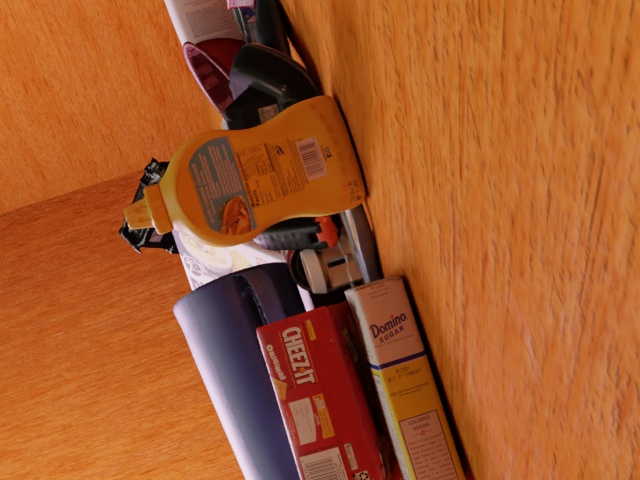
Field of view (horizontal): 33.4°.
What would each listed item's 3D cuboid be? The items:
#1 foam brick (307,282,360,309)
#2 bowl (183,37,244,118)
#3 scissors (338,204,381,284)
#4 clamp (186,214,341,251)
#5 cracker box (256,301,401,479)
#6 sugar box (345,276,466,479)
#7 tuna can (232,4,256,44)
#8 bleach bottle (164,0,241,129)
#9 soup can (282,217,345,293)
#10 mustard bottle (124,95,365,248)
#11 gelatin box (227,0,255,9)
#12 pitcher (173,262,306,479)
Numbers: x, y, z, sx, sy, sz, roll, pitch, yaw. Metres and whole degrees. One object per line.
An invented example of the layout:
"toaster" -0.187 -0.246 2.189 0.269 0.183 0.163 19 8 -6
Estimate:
"foam brick" 0.020 0.069 1.112 0.053 0.051 0.078 78 172 -48
"bowl" -0.080 -0.167 1.175 0.162 0.055 0.162 48 170 12
"scissors" 0.049 0.038 0.922 0.096 0.016 0.202 85 165 -68
"clamp" -0.032 -0.037 1.060 0.210 0.164 0.036 18 138 54
"cracker box" 0.024 0.140 0.950 0.213 0.072 0.164 5 -113 -77
"sugar box" 0.068 0.117 0.851 0.093 0.048 0.176 141 114 -85
"tuna can" -0.073 -0.247 1.114 0.086 0.033 0.086 162 90 -84
"bleach bottle" -0.115 -0.219 1.253 0.068 0.102 0.251 -97 -8 -70
"soup can" -0.007 0.001 1.088 0.102 0.068 0.068 -117 10 -62
"mustard bottle" -0.066 -0.046 0.872 0.058 0.191 0.096 -175 67 -84
"gelatin box" -0.079 -0.278 1.031 0.089 0.030 0.073 102 159 -69
"pitcher" -0.047 0.149 1.077 0.149 0.145 0.243 10 -125 -63
